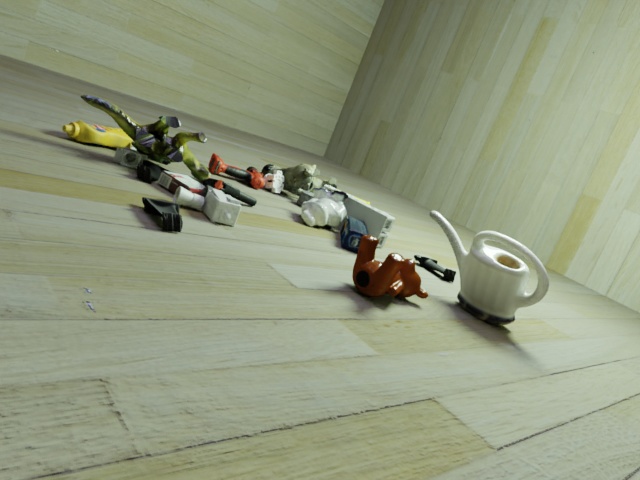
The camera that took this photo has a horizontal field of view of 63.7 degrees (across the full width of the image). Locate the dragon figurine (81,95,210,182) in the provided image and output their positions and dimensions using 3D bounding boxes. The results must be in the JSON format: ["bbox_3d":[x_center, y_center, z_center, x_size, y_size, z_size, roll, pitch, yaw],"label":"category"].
[{"bbox_3d":[-0.470,-0.266,1.438,0.407,0.124,0.241,28,-22,-23],"label":"dragon figurine"}]

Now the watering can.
[{"bbox_3d":[0.400,0.072,1.295,0.105,0.220,0.352,-12,32,-39],"label":"watering can"}]

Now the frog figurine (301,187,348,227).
[{"bbox_3d":[0.005,-0.080,1.585,0.137,0.163,0.120,27,-42,3],"label":"frog figurine"}]
